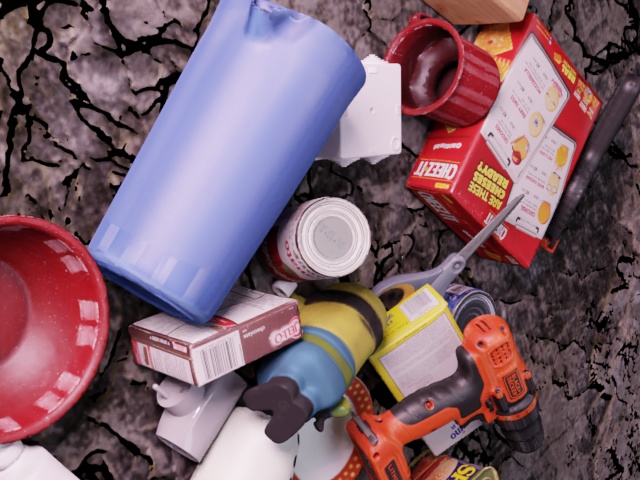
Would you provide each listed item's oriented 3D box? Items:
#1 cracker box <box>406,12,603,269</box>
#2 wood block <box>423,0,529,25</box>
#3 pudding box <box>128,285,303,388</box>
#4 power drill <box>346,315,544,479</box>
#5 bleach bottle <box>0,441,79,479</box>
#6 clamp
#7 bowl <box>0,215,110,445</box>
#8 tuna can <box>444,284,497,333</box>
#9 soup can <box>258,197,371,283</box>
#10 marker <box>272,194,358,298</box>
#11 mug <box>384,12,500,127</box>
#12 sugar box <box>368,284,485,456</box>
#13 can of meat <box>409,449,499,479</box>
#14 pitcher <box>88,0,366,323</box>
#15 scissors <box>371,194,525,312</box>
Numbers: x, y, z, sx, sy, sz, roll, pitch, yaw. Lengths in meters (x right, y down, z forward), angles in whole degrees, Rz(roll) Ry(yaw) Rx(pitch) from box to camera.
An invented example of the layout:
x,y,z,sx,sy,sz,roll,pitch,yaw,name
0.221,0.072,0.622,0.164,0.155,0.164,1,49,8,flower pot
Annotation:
x,y,z,sx,sy,sz,roll,pitch,yaw,name
0.196,-0.103,1.118,0.164,0.072,0.213,39,72,-40,cracker box
0.110,-0.286,0.987,0.205,0.090,0.091,25,79,-43,wood block
-0.085,0.075,0.870,0.113,0.090,0.039,-20,110,-39,pudding box
0.129,0.183,1.047,0.187,0.057,0.184,-33,124,-11,power drill
-0.184,0.241,0.815,0.068,0.103,0.250,-48,121,-35,bleach bottle
0.300,-0.085,1.204,0.210,0.036,0.164,-59,169,-10,clamp
-0.231,0.059,0.751,0.161,0.055,0.162,-10,105,-42,bowl
0.151,0.091,1.138,0.085,0.034,0.086,-10,105,-42,tuna can
-0.006,0.001,0.910,0.068,0.102,0.068,2,86,-21,soup can
-0.002,0.004,0.984,0.121,0.020,0.020,-52,129,-23,marker
0.116,-0.166,1.027,0.081,0.093,0.117,13,52,-49,mug
0.113,0.134,1.077,0.093,0.048,0.176,-34,130,-2,sugar box
0.124,0.270,1.111,0.101,0.084,0.057,-35,120,-34,can of meat
-0.073,-0.058,0.841,0.149,0.145,0.242,36,76,-29,pitcher
0.115,0.023,1.052,0.096,0.016,0.202,23,106,-32,scissors
